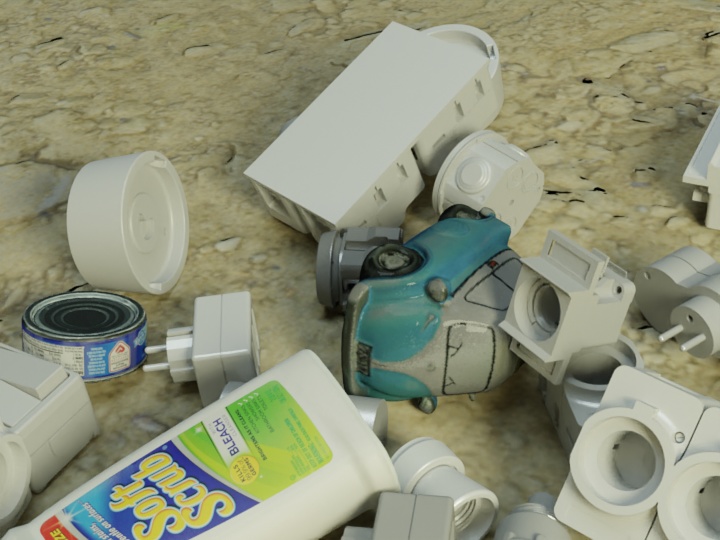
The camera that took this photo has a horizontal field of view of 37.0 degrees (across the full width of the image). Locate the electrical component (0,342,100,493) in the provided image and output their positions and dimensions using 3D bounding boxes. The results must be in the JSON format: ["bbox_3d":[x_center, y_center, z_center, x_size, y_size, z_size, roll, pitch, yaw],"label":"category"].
[{"bbox_3d":[-0.228,0.089,0.695,0.096,0.061,0.061,16,43,27],"label":"electrical component"}]

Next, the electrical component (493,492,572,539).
[{"bbox_3d":[0.094,0.147,0.583,0.048,0.048,0.062,7,32,17],"label":"electrical component"}]

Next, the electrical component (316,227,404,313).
[{"bbox_3d":[0.000,0.000,0.780,0.057,0.058,0.078,2,38,7],"label":"electrical component"}]

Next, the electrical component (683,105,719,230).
[{"bbox_3d":[0.305,-0.084,0.836,0.079,0.063,0.121,14,42,25],"label":"electrical component"}]

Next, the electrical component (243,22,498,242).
[{"bbox_3d":[0.013,-0.104,0.870,0.105,0.060,0.186,30,70,35],"label":"electrical component"}]

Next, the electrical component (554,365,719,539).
[{"bbox_3d":[0.187,0.119,0.546,0.150,0.089,0.062,26,6,32],"label":"electrical component"}]

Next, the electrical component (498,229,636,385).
[{"bbox_3d":[0.123,0.021,0.629,0.064,0.081,0.042,-4,31,-35],"label":"electrical component"}]

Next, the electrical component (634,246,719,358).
[{"bbox_3d":[0.225,0.033,0.688,0.074,0.052,0.138,-25,27,-22],"label":"electrical component"}]

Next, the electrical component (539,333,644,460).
[{"bbox_3d":[0.145,0.075,0.659,0.050,0.055,0.089,-9,37,-3],"label":"electrical component"}]

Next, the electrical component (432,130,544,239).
[{"bbox_3d":[0.099,-0.063,0.829,0.080,0.080,0.051,-31,49,-28],"label":"electrical component"}]

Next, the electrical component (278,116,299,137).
[{"bbox_3d":[-0.051,-0.116,0.951,0.043,0.043,0.062,-3,35,5],"label":"electrical component"}]

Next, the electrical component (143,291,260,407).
[{"bbox_3d":[-0.109,0.056,0.731,0.077,0.047,0.065,-7,37,-1],"label":"electrical component"}]

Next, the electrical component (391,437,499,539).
[{"bbox_3d":[0.045,0.128,0.614,0.045,0.045,0.055,-24,40,-21],"label":"electrical component"}]

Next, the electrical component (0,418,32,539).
[{"bbox_3d":[-0.249,0.149,0.595,0.062,0.089,0.150,5,39,16],"label":"electrical component"}]

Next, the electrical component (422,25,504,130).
[{"bbox_3d":[0.078,-0.161,0.969,0.108,0.060,0.108,-11,52,14],"label":"electrical component"}]

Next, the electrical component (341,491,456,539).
[{"bbox_3d":[0.010,0.155,0.566,0.077,0.065,0.047,2,38,11],"label":"electrical component"}]

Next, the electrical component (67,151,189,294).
[{"bbox_3d":[-0.181,-0.035,0.816,0.060,0.108,0.108,-2,37,17],"label":"electrical component"}]
